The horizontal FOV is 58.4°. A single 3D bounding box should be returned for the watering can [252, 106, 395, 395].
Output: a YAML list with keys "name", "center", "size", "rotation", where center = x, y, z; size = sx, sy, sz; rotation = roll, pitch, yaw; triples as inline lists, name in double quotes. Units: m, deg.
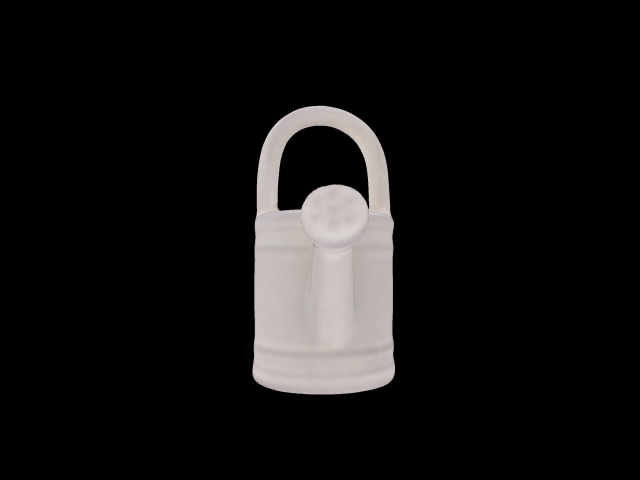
- name: "watering can"
  center: [0.006, 0.001, 0.400]
  size: [0.101, 0.194, 0.172]
  rotation: [0, 0, -25]
